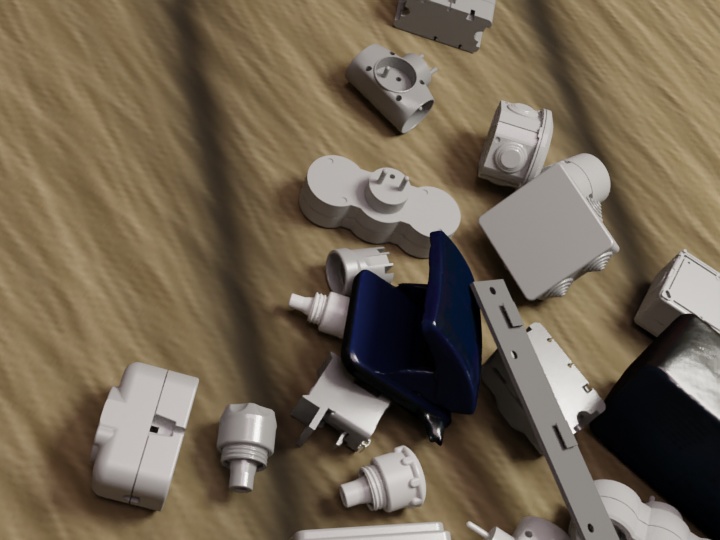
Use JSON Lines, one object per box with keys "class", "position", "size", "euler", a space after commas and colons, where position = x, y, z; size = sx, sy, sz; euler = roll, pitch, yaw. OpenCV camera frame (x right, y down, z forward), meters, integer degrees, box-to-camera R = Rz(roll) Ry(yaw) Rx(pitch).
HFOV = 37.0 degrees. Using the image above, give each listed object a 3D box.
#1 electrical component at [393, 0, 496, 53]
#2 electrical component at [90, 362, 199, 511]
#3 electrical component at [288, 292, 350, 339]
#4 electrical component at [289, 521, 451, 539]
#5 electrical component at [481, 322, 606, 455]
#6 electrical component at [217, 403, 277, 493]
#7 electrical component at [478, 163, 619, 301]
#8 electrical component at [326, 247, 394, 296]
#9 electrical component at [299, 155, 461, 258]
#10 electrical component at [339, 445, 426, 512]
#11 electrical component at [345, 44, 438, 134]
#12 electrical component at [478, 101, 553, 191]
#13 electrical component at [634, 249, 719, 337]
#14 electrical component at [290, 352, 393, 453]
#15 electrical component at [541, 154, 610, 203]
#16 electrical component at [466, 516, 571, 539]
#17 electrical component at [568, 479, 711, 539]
{"class": "electrical component", "position": [0.086, -0.264, 1.068], "size": [0.089, 0.050, 0.055], "euler": [17, 59, -7]}
{"class": "electrical component", "position": [-0.159, 0.119, 0.780], "size": [0.059, 0.053, 0.095], "euler": [16, 59, -8]}
{"class": "electrical component", "position": [-0.028, 0.034, 0.878], "size": [0.061, 0.035, 0.035], "euler": [18, 58, -4]}
{"class": "electrical component", "position": [-0.002, 0.215, 0.741], "size": [0.109, 0.108, 0.056], "euler": [0, 64, -16]}
{"class": "electrical component", "position": [0.146, 0.099, 0.881], "size": [0.050, 0.055, 0.089], "euler": [-29, 73, -28]}
{"class": "electrical component", "position": [-0.086, 0.133, 0.800], "size": [0.043, 0.043, 0.062], "euler": [10, 61, -11]}
{"class": "electrical component", "position": [0.166, -0.030, 0.939], "size": [0.100, 0.048, 0.099], "euler": [-36, 71, 16]}
{"class": "electrical component", "position": [0.000, 0.000, 0.903], "size": [0.046, 0.040, 0.040], "euler": [-8, 64, -27]}
{"class": "electrical component", "position": [0.021, -0.062, 0.923], "size": [0.138, 0.073, 0.052], "euler": [18, 58, -7]}
{"class": "electrical component", "position": [0.016, 0.163, 0.814], "size": [0.062, 0.048, 0.048], "euler": [-14, 66, -16]}
{"class": "electrical component", "position": [0.040, -0.178, 1.010], "size": [0.079, 0.044, 0.077], "euler": [-38, 77, -30]}
{"class": "electrical component", "position": [0.142, -0.113, 0.985], "size": [0.051, 0.080, 0.080], "euler": [17, 58, -1]}
{"class": "electrical component", "position": [0.302, 0.041, 0.957], "size": [0.096, 0.061, 0.061], "euler": [34, 58, 3]}
{"class": "electrical component", "position": [-0.013, 0.105, 0.839], "size": [0.064, 0.042, 0.081], "euler": [33, 59, -1]}
{"class": "electrical component", "position": [0.198, -0.077, 0.996], "size": [0.047, 0.055, 0.055], "euler": [-25, 71, -31]}
{"class": "electrical component", "position": [0.110, 0.219, 0.810], "size": [0.079, 0.044, 0.077], "euler": [32, 58, 3]}
{"class": "electrical component", "position": [0.235, 0.208, 0.849], "size": [0.138, 0.052, 0.073], "euler": [31, 38, 2]}
